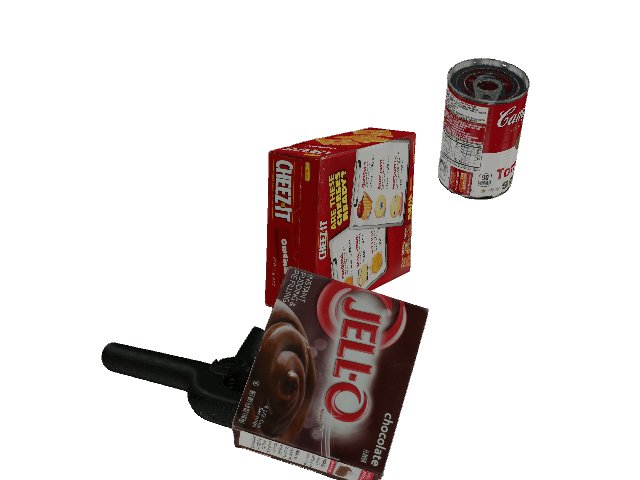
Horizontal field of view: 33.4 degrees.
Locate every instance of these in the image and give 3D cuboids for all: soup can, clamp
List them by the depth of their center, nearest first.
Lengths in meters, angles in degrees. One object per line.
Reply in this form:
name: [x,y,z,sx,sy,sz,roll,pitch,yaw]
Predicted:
soup can: [0.137,-0.094,0.911,0.068,0.102,0.068,1,39,-1]
clamp: [-0.074,0.119,0.931,0.164,0.036,0.210,-8,18,-36]

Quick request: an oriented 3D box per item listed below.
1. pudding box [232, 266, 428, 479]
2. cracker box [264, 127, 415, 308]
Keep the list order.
pudding box: [0.007,0.080,0.632,0.090,0.113,0.039,17,-28,4]
cracker box: [0.024,-0.027,1.133,0.072,0.164,0.213,10,16,30]
